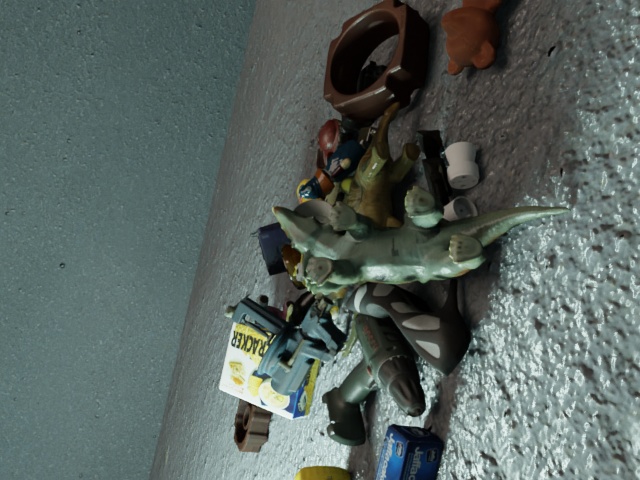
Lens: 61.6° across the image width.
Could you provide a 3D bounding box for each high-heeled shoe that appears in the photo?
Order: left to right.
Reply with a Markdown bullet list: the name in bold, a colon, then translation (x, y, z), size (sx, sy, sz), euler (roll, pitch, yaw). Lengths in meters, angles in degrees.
- **high-heeled shoe**: translation (0.116, 0.133, 0.793), size (0.249, 0.086, 0.145), euler (-20, 46, 49)

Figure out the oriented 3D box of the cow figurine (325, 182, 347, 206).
- **cow figurine**: translation (0.047, -0.059, 1.115), size (0.194, 0.085, 0.127), euler (-69, 21, 9)

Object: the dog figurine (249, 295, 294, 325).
- **dog figurine**: translation (-0.139, 0.239, 1.382), size (0.219, 0.108, 0.191), euler (126, 147, -54)

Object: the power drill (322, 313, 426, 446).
- **power drill**: translation (0.079, 0.237, 0.861), size (0.232, 0.086, 0.207), euler (-105, 31, -54)

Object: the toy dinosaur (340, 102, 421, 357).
- **toy dinosaur**: translation (0.091, -0.017, 0.960), size (0.198, 0.105, 0.471), euler (170, 111, -76)

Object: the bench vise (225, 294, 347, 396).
- **bench vise**: translation (-0.079, 0.181, 1.061), size (0.129, 0.241, 0.223), euler (-34, -28, -61)

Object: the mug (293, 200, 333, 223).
- **mug**: translation (-0.002, -0.003, 1.003), size (0.107, 0.081, 0.110), euler (78, 173, -47)

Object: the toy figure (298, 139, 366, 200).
- **toy figure**: translation (0.025, -0.130, 1.051), size (0.154, 0.058, 0.064), euler (-44, -14, 4)

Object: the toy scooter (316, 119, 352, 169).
- **toy scooter**: translation (0.038, -0.192, 1.223), size (0.135, 0.075, 0.183), euler (-178, 98, -68)

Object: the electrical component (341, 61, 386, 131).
- **electrical component**: translation (0.093, -0.306, 1.172), size (0.134, 0.058, 0.115), euler (152, 130, -62)

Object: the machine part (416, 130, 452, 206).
- **machine part**: translation (0.177, -0.115, 0.828), size (0.039, 0.084, 0.139), euler (-18, 45, 20)

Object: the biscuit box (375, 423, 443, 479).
- **biscuit box**: translation (0.109, 0.359, 0.737), size (0.059, 0.063, 0.202), euler (-168, 90, -68)

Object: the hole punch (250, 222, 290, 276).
- **hole punch**: translation (-0.092, 0.018, 1.339), size (0.092, 0.142, 0.115), euler (-112, 9, -58)

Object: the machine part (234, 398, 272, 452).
- **machine part**: translation (-0.176, 0.462, 1.405), size (0.179, 0.056, 0.179), euler (-166, 90, -70)

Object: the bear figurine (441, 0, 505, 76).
- **bear figurine**: translation (0.219, -0.354, 0.790), size (0.195, 0.132, 0.120), euler (-68, 22, 5)

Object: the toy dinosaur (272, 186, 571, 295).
- **toy dinosaur**: translation (0.116, 0.010, 0.744), size (0.192, 0.405, 0.131), euler (24, -114, -70)

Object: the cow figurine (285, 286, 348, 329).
- **cow figurine**: translation (-0.009, 0.129, 1.121), size (0.068, 0.098, 0.167), euler (-94, 26, -51)

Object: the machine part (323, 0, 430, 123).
- **machine part**: translation (0.108, -0.340, 1.035), size (0.201, 0.087, 0.201), euler (-9, 67, 44)

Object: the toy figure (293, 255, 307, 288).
- **toy figure**: translation (0.000, 0.024, 1.187), size (0.082, 0.089, 0.180), euler (116, 167, -59)

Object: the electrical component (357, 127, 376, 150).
- **electrical component**: translation (0.091, -0.201, 1.130), size (0.102, 0.045, 0.078), euler (-143, 66, -67)
